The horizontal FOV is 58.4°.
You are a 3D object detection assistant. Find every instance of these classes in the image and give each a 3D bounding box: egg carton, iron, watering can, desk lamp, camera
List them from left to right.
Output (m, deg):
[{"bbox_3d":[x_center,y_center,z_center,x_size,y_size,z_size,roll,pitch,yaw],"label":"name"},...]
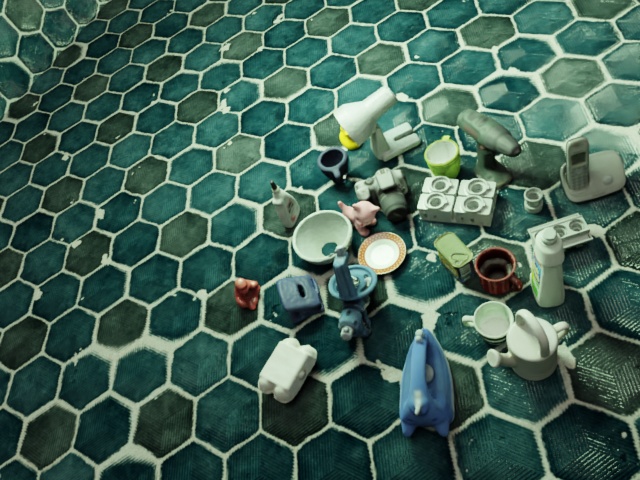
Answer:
[{"bbox_3d":[-0.077,0.314,1.379,0.107,0.070,0.150,18,65,30],"label":"egg carton"},{"bbox_3d":[0.161,-0.331,1.639,0.203,0.214,0.117,-27,52,2],"label":"desk lamp"},{"bbox_3d":[0.176,-0.118,1.559,0.143,0.101,0.136,-20,52,7],"label":"camera"},{"bbox_3d":[0.221,0.285,1.239,0.118,0.142,0.258,-7,55,17],"label":"iron"},{"bbox_3d":[0.429,0.214,1.174,0.173,0.194,0.100,-45,53,-12],"label":"watering can"}]

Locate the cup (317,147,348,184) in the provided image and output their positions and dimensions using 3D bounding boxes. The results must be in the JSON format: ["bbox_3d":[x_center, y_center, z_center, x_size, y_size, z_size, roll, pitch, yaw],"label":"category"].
[{"bbox_3d":[0.051,-0.201,1.667,0.091,0.095,0.117,-22,52,6],"label":"cup"}]

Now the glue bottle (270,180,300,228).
[{"bbox_3d":[-0.106,-0.111,1.616,0.037,0.173,0.078,3,58,23],"label":"glue bottle"}]

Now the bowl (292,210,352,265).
[{"bbox_3d":[0.014,0.006,1.553,0.167,0.075,0.167,-10,54,15],"label":"bowl"}]

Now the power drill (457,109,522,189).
[{"bbox_3d":[0.439,-0.229,1.466,0.075,0.209,0.229,-33,52,-3],"label":"power drill"}]

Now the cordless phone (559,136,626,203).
[{"bbox_3d":[0.651,-0.183,1.367,0.147,0.185,0.094,-19,52,8],"label":"cordless phone"}]

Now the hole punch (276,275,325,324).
[{"bbox_3d":[-0.050,0.141,1.474,0.101,0.091,0.108,-25,52,4],"label":"hole punch"}]

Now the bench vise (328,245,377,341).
[{"bbox_3d":[0.080,0.123,1.354,0.121,0.220,0.207,-18,53,9],"label":"bench vise"}]

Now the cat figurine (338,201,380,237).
[{"bbox_3d":[0.103,-0.073,1.545,0.127,0.118,0.067,23,68,32],"label":"cat figurine"}]

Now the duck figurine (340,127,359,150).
[{"bbox_3d":[0.090,-0.341,1.755,0.077,0.086,0.104,-14,53,12],"label":"duck figurine"}]

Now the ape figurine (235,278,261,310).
[{"bbox_3d":[-0.201,0.135,1.535,0.078,0.092,0.076,-39,52,-8],"label":"ape figurine"}]
